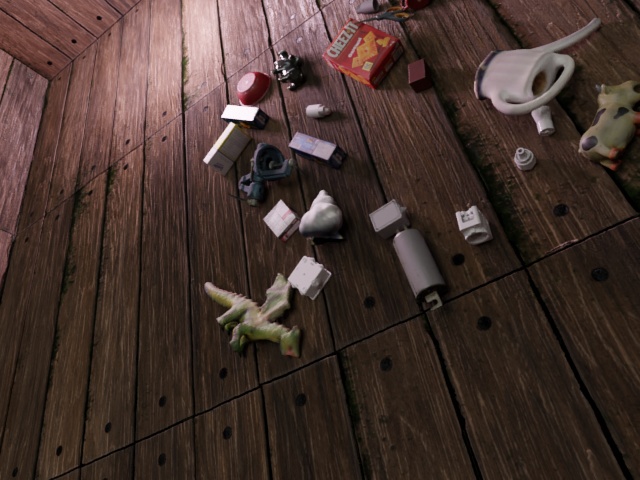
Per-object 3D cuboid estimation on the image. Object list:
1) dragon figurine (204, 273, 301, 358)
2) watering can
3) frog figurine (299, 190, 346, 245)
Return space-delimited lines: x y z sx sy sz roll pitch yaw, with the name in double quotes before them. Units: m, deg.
"dragon figurine" -0.179 0.192 1.478 0.243 0.119 0.418 -34 49 -5
"watering can" 0.531 -0.437 1.289 0.226 0.102 0.351 23 67 44
"frog figurine" 0.004 -0.073 1.460 0.136 0.122 0.162 -23 63 50
